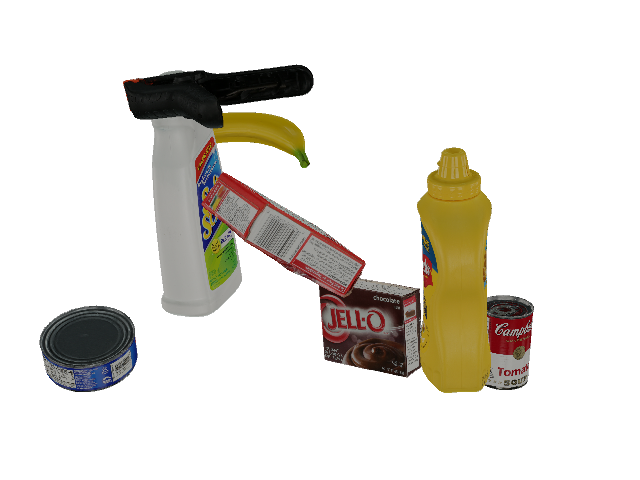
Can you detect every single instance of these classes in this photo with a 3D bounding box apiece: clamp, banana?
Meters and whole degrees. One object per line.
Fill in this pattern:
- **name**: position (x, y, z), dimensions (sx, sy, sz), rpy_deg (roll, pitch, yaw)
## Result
- **clamp**: position (-0.092, -0.122, 0.877), dimensions (0.120, 0.039, 0.172), rpy_deg (-17, 22, -39)
- **banana**: position (-0.101, -0.130, 1.309), dimensions (0.198, 0.037, 0.069), rpy_deg (7, 40, 15)

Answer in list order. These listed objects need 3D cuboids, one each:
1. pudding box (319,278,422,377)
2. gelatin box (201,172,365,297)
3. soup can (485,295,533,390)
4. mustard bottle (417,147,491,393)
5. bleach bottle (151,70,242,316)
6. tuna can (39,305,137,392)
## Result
- **pudding box**: position (0.053, 0.089, 1.134), dimensions (0.114, 0.090, 0.039), rpy_deg (6, 19, 36)
- **gelatin box**: position (-0.024, -0.003, 0.685), dimensions (0.089, 0.030, 0.073), rpy_deg (31, 3, -33)
- **soup can**: position (0.231, 0.129, 1.348), dimensions (0.068, 0.102, 0.068), rpy_deg (0, 20, 0)
- **mustard bottle**: position (0.107, 0.019, 0.850), dimensions (0.058, 0.192, 0.096), rpy_deg (-2, 25, 3)
- **bleach bottle**: position (-0.141, -0.052, 1.129), dimensions (0.068, 0.251, 0.102), rpy_deg (5, 27, 24)
- **tuna can**: position (-0.211, 0.099, 0.977), dimensions (0.086, 0.034, 0.086), rpy_deg (0, 35, 0)
